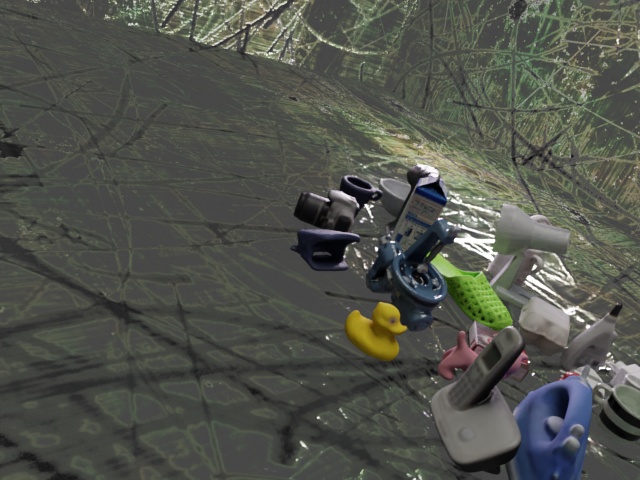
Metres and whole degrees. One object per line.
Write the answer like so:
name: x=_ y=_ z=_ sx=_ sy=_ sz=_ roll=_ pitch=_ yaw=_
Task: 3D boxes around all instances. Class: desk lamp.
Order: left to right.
desk lamp: x=0.488 y=0.041 z=1.380 sx=0.203 sy=0.213 sz=0.118 roll=29 pitch=24 yaw=13

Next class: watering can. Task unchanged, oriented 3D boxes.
watering can: x=0.519 y=0.016 z=1.485 sx=0.101 sy=0.194 sz=0.172 roll=-4 pitch=35 yaw=-46

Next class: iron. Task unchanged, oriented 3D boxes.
iron: x=0.354 y=0.285 z=0.838 sx=0.118 sy=0.141 sz=0.259 roll=30 pitch=25 yaw=15

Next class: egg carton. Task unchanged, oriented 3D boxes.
egg carton: x=0.489 y=0.186 z=1.256 sx=0.107 sy=0.069 sz=0.151 roll=29 pitch=24 yaw=12

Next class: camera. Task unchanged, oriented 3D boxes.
camera: x=0.016 y=-0.075 z=1.334 sx=0.137 sy=0.101 sz=0.143 roll=21 pitch=24 yaw=-6

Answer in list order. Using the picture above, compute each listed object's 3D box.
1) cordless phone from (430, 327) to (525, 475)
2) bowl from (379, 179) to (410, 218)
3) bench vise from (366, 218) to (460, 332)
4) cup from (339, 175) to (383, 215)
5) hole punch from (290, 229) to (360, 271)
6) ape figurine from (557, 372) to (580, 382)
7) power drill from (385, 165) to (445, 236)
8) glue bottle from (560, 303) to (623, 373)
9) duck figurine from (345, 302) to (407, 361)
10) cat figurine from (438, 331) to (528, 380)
cordless phone: x=0.242 y=0.223 z=0.811 sx=0.094 sy=0.185 sz=0.147 roll=15 pitch=25 yaw=-17
bowl: x=0.234 y=-0.104 z=1.625 sx=0.167 sy=0.075 sz=0.167 roll=20 pitch=24 yaw=-9
bench vise: x=0.172 y=0.036 z=1.097 sx=0.122 sy=0.220 sz=0.206 roll=-4 pitch=36 yaw=-46
cup: x=0.095 y=-0.103 z=1.471 sx=0.118 sy=0.095 sz=0.091 roll=14 pitch=26 yaw=-21
hole punch: x=0.011 y=0.004 z=1.176 sx=0.109 sy=0.091 sz=0.100 roll=1 pitch=32 yaw=-41
ape figurine: x=0.428 y=0.269 z=1.001 sx=0.078 sy=0.092 sz=0.076 roll=12 pitch=26 yaw=-24
power drill: x=0.241 y=-0.092 z=1.440 sx=0.076 sy=0.208 sz=0.229 roll=19 pitch=24 yaw=-9
glue bottle: x=0.566 y=0.200 z=1.169 sx=0.078 sy=0.173 sz=0.037 roll=19 pitch=24 yaw=-10
duck figurine: x=0.098 y=0.144 z=0.971 sx=0.104 sy=0.086 sz=0.078 roll=31 pitch=25 yaw=17
cat figurine: x=0.284 y=0.202 z=0.978 sx=0.127 sy=0.118 sz=0.067 roll=27 pitch=24 yaw=8
